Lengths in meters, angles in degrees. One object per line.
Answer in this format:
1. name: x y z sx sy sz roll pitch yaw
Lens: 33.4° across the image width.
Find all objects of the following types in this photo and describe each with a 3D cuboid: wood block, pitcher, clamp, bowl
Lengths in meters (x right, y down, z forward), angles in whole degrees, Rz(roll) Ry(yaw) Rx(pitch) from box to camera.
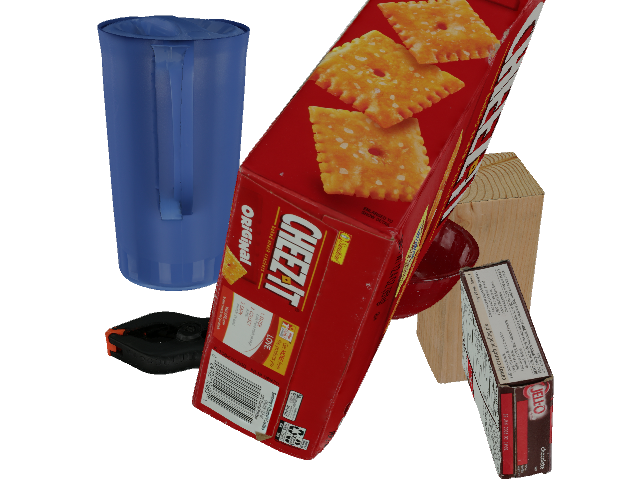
1. wood block: 0.151 0.028 1.042 0.090 0.206 0.090 -6 32 -8
2. pitcher: -0.133 -0.078 0.970 0.145 0.243 0.148 17 25 36
3. clamp: -0.117 0.093 1.034 0.171 0.039 0.120 7 26 6
4. bowl: 0.046 0.020 0.875 0.162 0.055 0.162 6 23 -3

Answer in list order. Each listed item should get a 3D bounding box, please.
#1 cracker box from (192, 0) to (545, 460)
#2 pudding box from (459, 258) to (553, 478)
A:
1. cracker box: 0.028 -0.027 0.496 0.072 0.164 0.213 26 48 9
2. pudding box: 0.120 0.082 0.692 0.039 0.090 0.113 -10 40 -2
